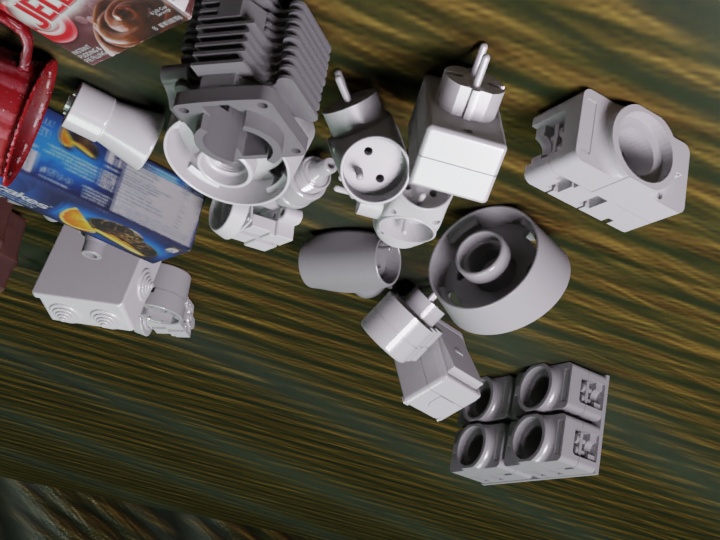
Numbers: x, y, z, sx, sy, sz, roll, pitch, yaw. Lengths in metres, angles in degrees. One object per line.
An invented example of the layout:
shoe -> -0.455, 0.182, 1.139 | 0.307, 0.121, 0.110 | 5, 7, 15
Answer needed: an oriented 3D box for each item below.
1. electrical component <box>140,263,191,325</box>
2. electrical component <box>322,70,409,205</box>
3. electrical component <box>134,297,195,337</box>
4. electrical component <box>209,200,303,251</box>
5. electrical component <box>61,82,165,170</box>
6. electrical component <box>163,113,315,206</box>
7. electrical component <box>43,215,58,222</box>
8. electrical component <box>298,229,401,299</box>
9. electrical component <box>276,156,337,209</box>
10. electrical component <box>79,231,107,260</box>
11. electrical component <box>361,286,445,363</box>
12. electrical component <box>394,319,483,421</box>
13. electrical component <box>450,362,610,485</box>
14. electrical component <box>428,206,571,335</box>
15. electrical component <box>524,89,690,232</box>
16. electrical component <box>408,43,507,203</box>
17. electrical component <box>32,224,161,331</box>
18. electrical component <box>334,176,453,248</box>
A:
electrical component -> -0.199, 0.023, 1.080 | 0.055, 0.047, 0.055 | 10, 158, 4
electrical component -> 0.000, -0.088, 0.680 | 0.044, 0.077, 0.079 | -22, 109, 5
electrical component -> -0.212, 0.047, 1.151 | 0.055, 0.048, 0.066 | 1, 157, 7
electrical component -> -0.087, -0.044, 0.861 | 0.055, 0.048, 0.066 | 17, 160, -33
electrical component -> -0.178, -0.105, 0.763 | 0.065, 0.044, 0.044 | 26, 155, -20
electrical component -> -0.085, -0.092, 0.745 | 0.099, 0.064, 0.099 | 11, 145, 8
electrical component -> -0.264, -0.074, 0.883 | 0.044, 0.044, 0.065 | -3, 150, 32
electrical component -> 0.000, 0.000, 0.924 | 0.077, 0.043, 0.079 | -2, 155, 31
electrical component -> -0.038, -0.067, 0.789 | 0.035, 0.035, 0.061 | 24, 153, -29
electrical component -> -0.220, -0.040, 0.914 | 0.048, 0.062, 0.048 | 10, 158, 4
electrical component -> 0.051, 0.039, 0.967 | 0.052, 0.073, 0.138 | 44, -176, 10
electrical component -> 0.074, 0.088, 1.055 | 0.061, 0.096, 0.062 | -34, 137, 23
electrical component -> 0.176, 0.168, 1.164 | 0.060, 0.105, 0.186 | 23, 156, -26
electrical component -> 0.103, 0.002, 0.808 | 0.099, 0.099, 0.064 | -4, 148, 34
electrical component -> 0.157, -0.067, 0.666 | 0.089, 0.050, 0.056 | 23, 156, -25
electrical component -> 0.061, -0.095, 0.630 | 0.047, 0.083, 0.075 | 15, 120, -6
electrical component -> -0.239, 0.005, 0.989 | 0.100, 0.099, 0.048 | 7, 145, 12
electrical component -> 0.021, -0.053, 0.780 | 0.079, 0.044, 0.077 | 14, 158, -7
